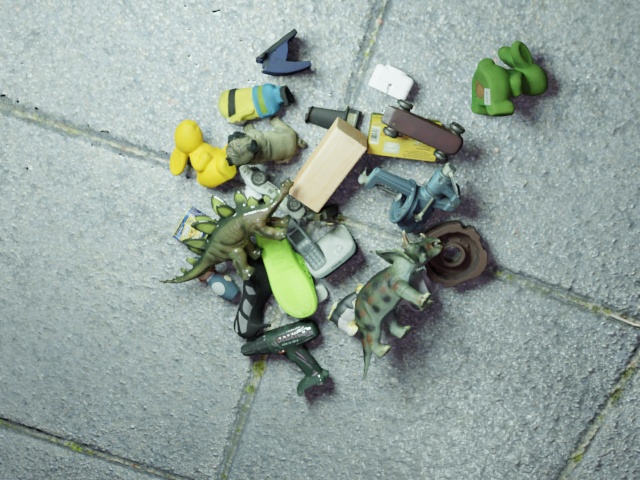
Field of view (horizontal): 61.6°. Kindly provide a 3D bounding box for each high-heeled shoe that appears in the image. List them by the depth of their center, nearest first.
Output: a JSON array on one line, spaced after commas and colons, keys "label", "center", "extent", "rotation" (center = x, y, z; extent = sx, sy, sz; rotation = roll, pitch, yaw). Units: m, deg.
[{"label": "high-heeled shoe", "center": [-0.202, 0.151, 1.492], "extent": [0.145, 0.086, 0.248], "rotation": [-10, 90, 39]}]

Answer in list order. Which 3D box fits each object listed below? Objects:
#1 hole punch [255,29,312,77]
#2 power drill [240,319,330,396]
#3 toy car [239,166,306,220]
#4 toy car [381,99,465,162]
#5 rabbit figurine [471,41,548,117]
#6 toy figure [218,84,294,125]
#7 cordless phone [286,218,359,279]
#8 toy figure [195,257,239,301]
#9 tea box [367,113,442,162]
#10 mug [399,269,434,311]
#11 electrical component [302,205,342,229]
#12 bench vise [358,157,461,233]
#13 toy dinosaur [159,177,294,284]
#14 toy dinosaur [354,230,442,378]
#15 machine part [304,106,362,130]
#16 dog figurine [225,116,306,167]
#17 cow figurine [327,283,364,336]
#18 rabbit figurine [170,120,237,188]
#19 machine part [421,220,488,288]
[{"label": "hole punch", "center": [-0.085, -0.415, 1.247], "extent": [0.116, 0.142, 0.092], "rotation": [-33, 108, 2]}, {"label": "power drill", "center": [-0.084, 0.337, 1.533], "extent": [0.232, 0.086, 0.207], "rotation": [-29, 97, 10]}, {"label": "toy car", "center": [-0.120, -0.122, 1.352], "extent": [0.201, 0.074, 0.056], "rotation": [35, 93, -25]}, {"label": "toy car", "center": [0.238, -0.255, 1.245], "extent": [0.202, 0.053, 0.089], "rotation": [21, 118, -9]}, {"label": "rabbit figurine", "center": [0.445, -0.373, 1.250], "extent": [0.170, 0.121, 0.159], "rotation": [-13, 101, -11]}, {"label": "toy figure", "center": [-0.158, -0.335, 1.302], "extent": [0.180, 0.082, 0.089], "rotation": [-13, 88, 16]}, {"label": "cordless phone", "center": [-0.002, -0.005, 1.405], "extent": [0.146, 0.089, 0.184], "rotation": [-38, 98, 15]}, {"label": "toy figure", "center": [-0.292, 0.103, 1.473], "extent": [0.154, 0.058, 0.064], "rotation": [40, 86, -8]}, {"label": "tea box", "center": [0.203, -0.252, 1.312], "extent": [0.170, 0.068, 0.098], "rotation": [8, 109, -1]}, {"label": "mug", "center": [0.246, 0.142, 1.443], "extent": [0.107, 0.081, 0.109], "rotation": [-20, 109, 21]}, {"label": "electrical component", "center": [0.010, -0.060, 1.379], "extent": [0.078, 0.102, 0.045], "rotation": [-10, 103, 31]}, {"label": "bench vise", "center": [0.214, -0.119, 1.308], "extent": [0.240, 0.129, 0.223], "rotation": [23, 143, -12]}, {"label": "toy dinosaur", "center": [-0.232, 0.000, 1.354], "extent": [0.198, 0.105, 0.471], "rotation": [37, 115, -16]}, {"label": "toy dinosaur", "center": [0.161, 0.157, 1.369], "extent": [0.192, 0.131, 0.404], "rotation": [45, 110, 24]}, {"label": "machine part", "center": [0.031, -0.297, 1.325], "extent": [0.139, 0.039, 0.084], "rotation": [9, 118, -2]}, {"label": "dog figurine", "center": [-0.127, -0.220, 1.281], "extent": [0.172, 0.191, 0.121], "rotation": [-13, 108, 6]}, {"label": "cow figurine", "center": [0.096, 0.173, 1.468], "extent": [0.098, 0.068, 0.167], "rotation": [33, 106, -1]}, {"label": "rabbit figurine", "center": [-0.298, -0.220, 1.331], "extent": [0.162, 0.122, 0.173], "rotation": [-15, 130, 31]}, {"label": "machine part", "center": [0.346, 0.035, 1.408], "extent": [0.179, 0.056, 0.179], "rotation": [1, 109, 4]}]
